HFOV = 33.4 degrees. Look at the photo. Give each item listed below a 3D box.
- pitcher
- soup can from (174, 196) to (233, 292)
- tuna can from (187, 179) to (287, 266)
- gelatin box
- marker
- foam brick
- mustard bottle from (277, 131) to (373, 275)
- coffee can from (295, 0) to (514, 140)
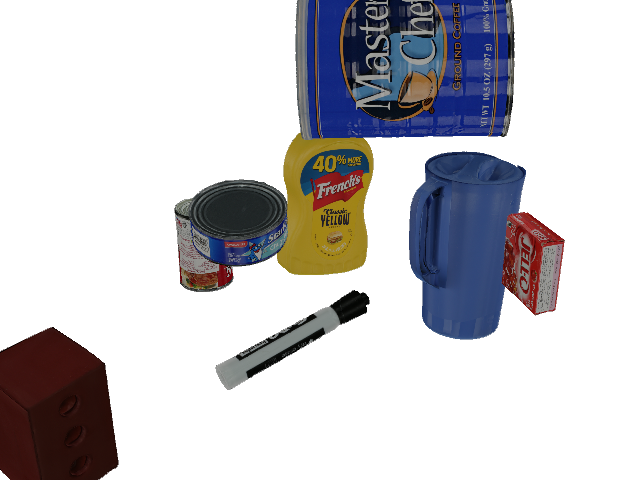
[{"bbox_3d":[0.192,0.010,1.452,0.149,0.243,0.145,4,23,4],"label":"pitcher"},{"bbox_3d":[-0.145,0.004,1.326,0.068,0.102,0.068,-1,25,0],"label":"soup can"},{"bbox_3d":[-0.071,-0.015,0.927,0.086,0.034,0.086,-1,38,1],"label":"tuna can"},{"bbox_3d":[0.228,0.024,1.153,0.030,0.089,0.073,-10,29,-18],"label":"gelatin box"},{"bbox_3d":[-0.017,0.068,0.750,0.121,0.020,0.020,-28,9,-18],"label":"marker"},{"bbox_3d":[-0.152,0.099,0.598,0.051,0.078,0.052,26,41,36],"label":"foam brick"},{"bbox_3d":[0.008,-0.062,1.110,0.096,0.192,0.058,-5,21,-24],"label":"mustard bottle"},{"bbox_3d":[0.056,-0.121,0.732,0.140,0.103,0.103,-1,0,3],"label":"coffee can"}]
